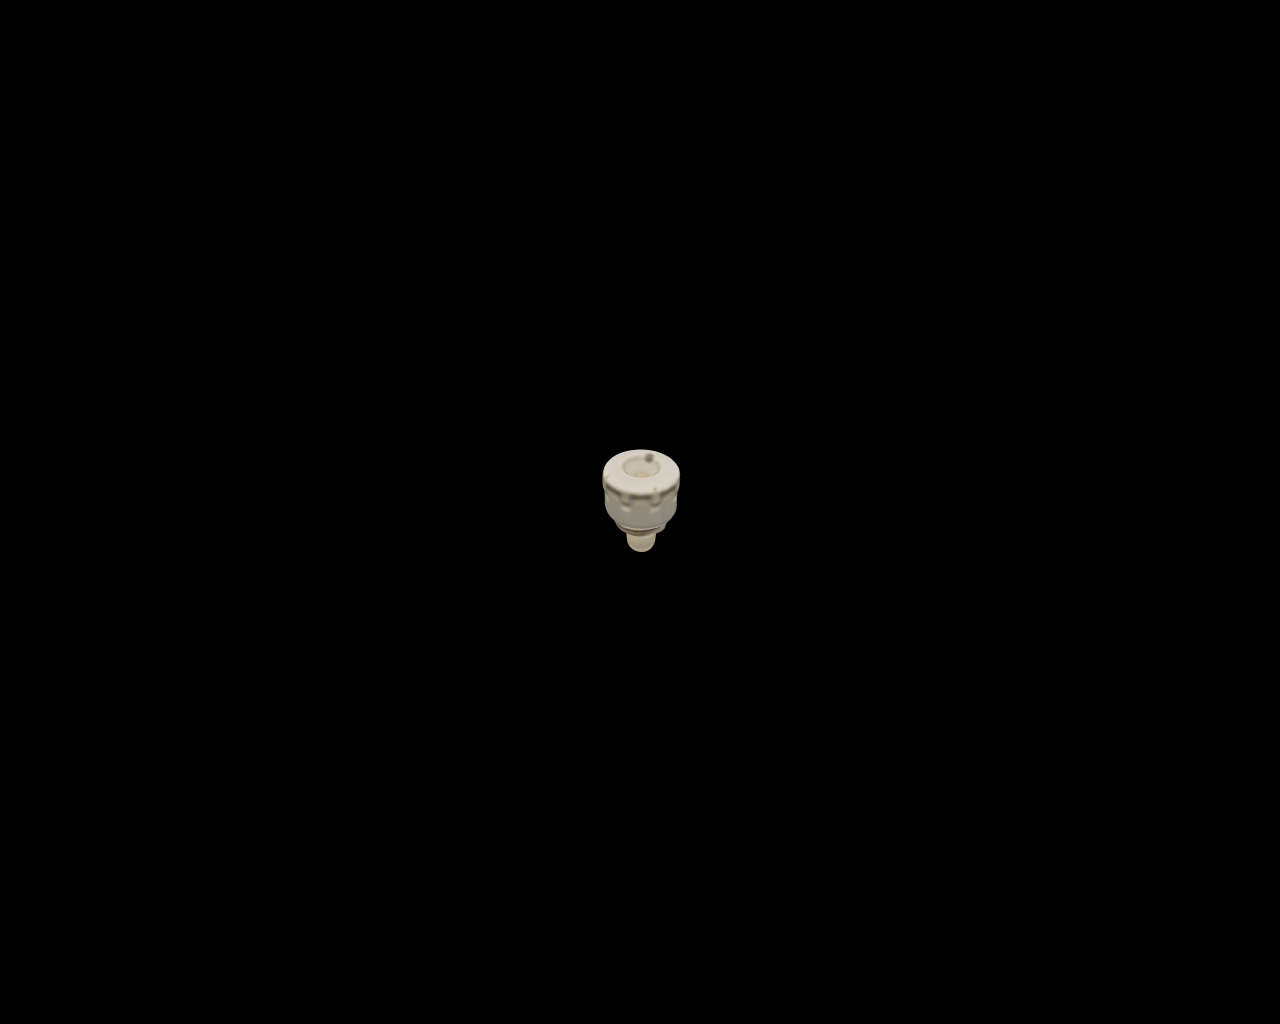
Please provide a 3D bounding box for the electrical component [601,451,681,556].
[{"bbox_3d":[0.001,-0.003,0.650,0.048,0.062,0.048,0,36,0],"label":"electrical component"}]
